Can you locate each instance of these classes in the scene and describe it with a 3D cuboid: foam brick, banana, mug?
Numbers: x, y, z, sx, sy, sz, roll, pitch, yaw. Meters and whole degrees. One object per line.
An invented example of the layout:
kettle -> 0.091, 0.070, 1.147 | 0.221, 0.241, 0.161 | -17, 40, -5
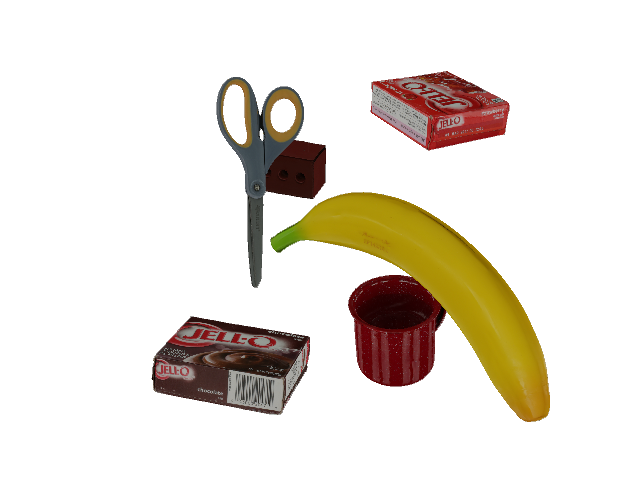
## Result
foam brick -> -0.037, -0.090, 1.308 | 0.078, 0.053, 0.051 | 10, 31, 17
banana -> 0.063, 0.024, 0.623 | 0.198, 0.070, 0.037 | 34, 17, 25
mug -> 0.086, 0.090, 1.101 | 0.117, 0.081, 0.093 | -29, 42, -31

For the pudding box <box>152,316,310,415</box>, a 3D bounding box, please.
pudding box -> -0.073, 0.103, 0.897 | 0.113, 0.039, 0.090 | 11, 20, 10

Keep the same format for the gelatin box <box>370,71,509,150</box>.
gelatin box -> 0.092, -0.104, 0.837 | 0.073, 0.030, 0.089 | -12, 30, -25

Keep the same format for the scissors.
scissors -> -0.047, -0.064, 1.041 | 0.096, 0.202, 0.016 | -17, 7, -18
